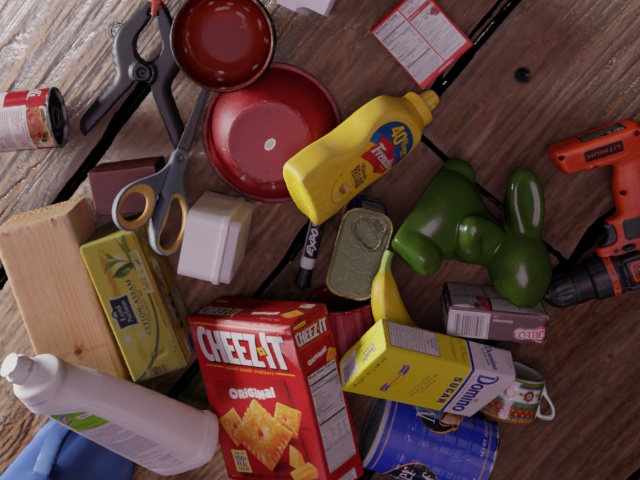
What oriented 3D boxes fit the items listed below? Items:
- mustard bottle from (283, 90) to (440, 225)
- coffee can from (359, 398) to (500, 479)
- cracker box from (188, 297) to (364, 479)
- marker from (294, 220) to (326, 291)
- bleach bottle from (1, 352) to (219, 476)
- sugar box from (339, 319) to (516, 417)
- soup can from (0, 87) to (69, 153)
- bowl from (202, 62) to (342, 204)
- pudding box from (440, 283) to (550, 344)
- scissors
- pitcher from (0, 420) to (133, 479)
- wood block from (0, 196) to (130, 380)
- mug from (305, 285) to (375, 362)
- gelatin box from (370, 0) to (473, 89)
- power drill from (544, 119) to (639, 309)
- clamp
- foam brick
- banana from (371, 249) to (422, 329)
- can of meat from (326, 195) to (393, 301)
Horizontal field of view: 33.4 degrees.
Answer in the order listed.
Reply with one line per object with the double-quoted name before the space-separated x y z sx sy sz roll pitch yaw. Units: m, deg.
"mustard bottle" 0.052 -0.102 1.156 0.191 0.096 0.058 -38 57 -11
"coffee can" 0.125 0.238 1.247 0.140 0.103 0.103 20 105 -4
"cracker box" -0.052 0.178 1.214 0.164 0.071 0.214 1 111 40
"marker" -0.008 0.002 1.230 0.020 0.020 0.121 14 105 -2
"bleach bottle" -0.233 0.183 1.170 0.103 0.068 0.250 -25 136 33
"sugar box" 0.118 0.143 1.169 0.176 0.048 0.093 17 136 -25
"soup can" -0.338 -0.131 1.181 0.102 0.068 0.068 -6 105 4
"bowl" -0.054 -0.113 1.181 0.162 0.055 0.162 1 106 2
"pudding box" 0.196 0.082 1.208 0.113 0.090 0.039 7 105 1
"scissors" -0.172 -0.085 1.159 0.096 0.016 0.202 9 83 -30
"pitcher" -0.307 0.289 1.206 0.145 0.242 0.149 -28 96 11
"wood block" -0.288 0.066 1.223 0.091 0.090 0.206 -14 104 5
"mug" 0.023 0.102 1.220 0.117 0.093 0.081 -10 110 0
"gelatin box" 0.109 -0.221 1.158 0.073 0.030 0.089 -42 100 13
"power drill" 0.317 -0.027 1.190 0.184 0.057 0.187 -20 107 4
"clamp" -0.185 -0.177 1.178 0.120 0.039 0.171 18 106 -13
"foam brick" -0.214 -0.061 1.204 0.078 0.051 0.053 -6 106 4
"banana" 0.102 0.095 1.190 0.069 0.037 0.197 -46 133 -11
"can of meat" 0.044 0.006 1.195 0.057 0.084 0.102 14 105 -2
